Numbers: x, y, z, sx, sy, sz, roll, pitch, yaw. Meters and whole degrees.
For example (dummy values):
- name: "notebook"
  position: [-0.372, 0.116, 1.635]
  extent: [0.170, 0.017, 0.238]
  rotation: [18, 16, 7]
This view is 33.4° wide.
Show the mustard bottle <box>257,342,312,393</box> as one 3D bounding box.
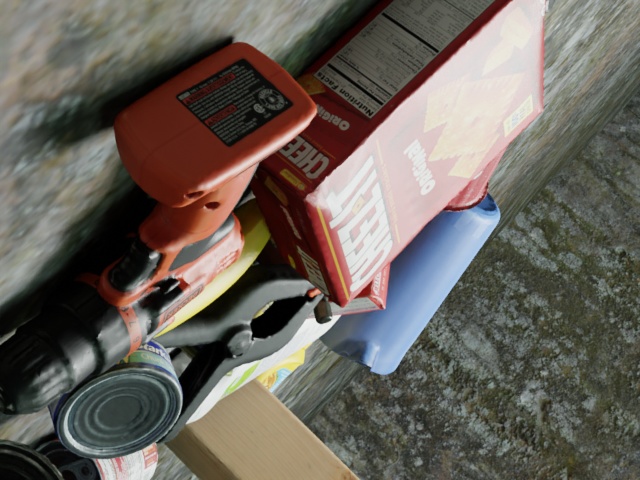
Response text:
- name: "mustard bottle"
  position: [-0.074, 0.155, 1.196]
  extent: [0.191, 0.058, 0.096]
  rotation: [-46, 165, -1]

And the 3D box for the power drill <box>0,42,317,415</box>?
- name: "power drill"
  position: [-0.087, -0.003, 0.543]
  extent: [0.184, 0.057, 0.188]
  rotation: [-43, 173, -41]

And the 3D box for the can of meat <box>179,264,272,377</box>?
- name: "can of meat"
  position: [-0.070, 0.058, 0.847]
  extent: [0.084, 0.057, 0.102]
  rotation: [-48, 170, -2]

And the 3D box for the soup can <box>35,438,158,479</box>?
- name: "soup can"
  position: [-0.178, 0.180, 0.840]
  extent: [0.068, 0.068, 0.102]
  rotation: [-49, 170, 13]

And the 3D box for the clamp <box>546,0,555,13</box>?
- name: "clamp"
  position: [0.164, -0.197, 0.804]
  extent: [0.164, 0.036, 0.209]
  rotation: [-67, 159, -4]

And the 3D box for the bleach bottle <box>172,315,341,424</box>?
- name: "bleach bottle"
  position: [-0.074, 0.099, 0.975]
  extent: [0.250, 0.068, 0.103]
  rotation: [-32, 162, -48]

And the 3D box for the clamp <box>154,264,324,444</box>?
- name: "clamp"
  position: [-0.073, 0.062, 0.759]
  extent: [0.171, 0.039, 0.120]
  rotation: [-39, 144, -14]

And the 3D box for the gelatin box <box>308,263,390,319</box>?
- name: "gelatin box"
  position: [0.019, 0.029, 0.960]
  extent: [0.089, 0.030, 0.073]
  rotation: [-11, -124, 33]

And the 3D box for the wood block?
- name: "wood block"
  position: [-0.063, 0.216, 1.059]
  extent: [0.090, 0.206, 0.090]
  rotation: [-41, 169, -30]

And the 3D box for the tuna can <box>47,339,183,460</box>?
- name: "tuna can"
  position: [-0.134, 0.103, 0.697]
  extent: [0.086, 0.034, 0.086]
  rotation: [-14, 132, -17]

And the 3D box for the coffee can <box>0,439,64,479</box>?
- name: "coffee can"
  position: [-0.205, 0.193, 0.682]
  extent: [0.102, 0.103, 0.140]
  rotation: [-42, 169, -22]

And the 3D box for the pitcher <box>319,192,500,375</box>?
- name: "pitcher"
  position: [0.098, 0.025, 1.256]
  extent: [0.144, 0.149, 0.243]
  rotation: [-1, 133, -54]

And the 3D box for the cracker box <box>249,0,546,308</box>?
- name: "cracker box"
  position: [0.057, -0.075, 0.699]
  extent: [0.213, 0.072, 0.164]
  rotation: [-45, 154, -12]

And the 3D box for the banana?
- name: "banana"
  position: [-0.089, 0.021, 0.693]
  extent: [0.197, 0.037, 0.070]
  rotation: [-41, 148, -37]

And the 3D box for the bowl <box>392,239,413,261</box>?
- name: "bowl"
  position: [0.060, -0.014, 1.098]
  extent: [0.162, 0.055, 0.162]
  rotation: [-45, 170, -10]

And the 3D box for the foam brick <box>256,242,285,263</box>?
- name: "foam brick"
  position: [-0.006, 0.001, 0.895]
  extent: [0.078, 0.053, 0.051]
  rotation: [-41, 168, -31]

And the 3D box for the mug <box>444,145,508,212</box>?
- name: "mug"
  position: [0.132, -0.097, 1.019]
  extent: [0.082, 0.093, 0.117]
  rotation: [112, -6, -52]
